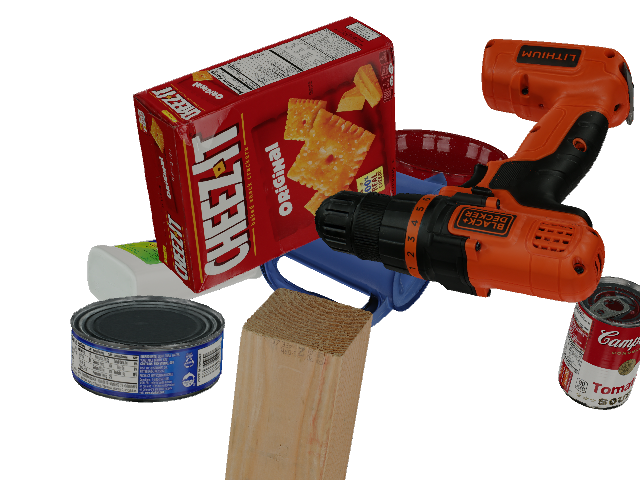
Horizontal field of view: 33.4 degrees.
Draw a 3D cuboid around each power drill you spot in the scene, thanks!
[{"bbox_3d":[0.108,-0.048,0.681,0.185,0.187,0.057,12,-34,28],"label":"power drill"}]

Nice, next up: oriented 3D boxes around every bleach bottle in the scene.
[{"bbox_3d":[-0.150,0.025,1.295,0.250,0.068,0.103,-15,30,-43],"label":"bleach bottle"}]

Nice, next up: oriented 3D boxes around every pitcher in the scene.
[{"bbox_3d":[-0.001,-0.021,1.088,0.243,0.145,0.149,21,26,23],"label":"pitcher"}]

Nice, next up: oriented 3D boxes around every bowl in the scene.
[{"bbox_3d":[0.143,-0.083,1.284,0.162,0.055,0.162,7,23,-3],"label":"bowl"}]

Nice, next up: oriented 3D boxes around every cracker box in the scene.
[{"bbox_3d":[-0.036,-0.072,0.887,0.213,0.164,0.072,-25,42,-27],"label":"cracker box"}]

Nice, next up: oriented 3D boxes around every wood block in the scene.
[{"bbox_3d":[-0.023,0.158,0.928,0.090,0.206,0.090,15,25,14],"label":"wood block"}]

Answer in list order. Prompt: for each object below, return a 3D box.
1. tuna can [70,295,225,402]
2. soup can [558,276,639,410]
[{"bbox_3d":[-0.097,0.060,0.602,0.086,0.034,0.086,3,15,-1],"label":"tuna can"},{"bbox_3d":[0.256,0.093,0.959,0.068,0.102,0.068,3,35,-2],"label":"soup can"}]
